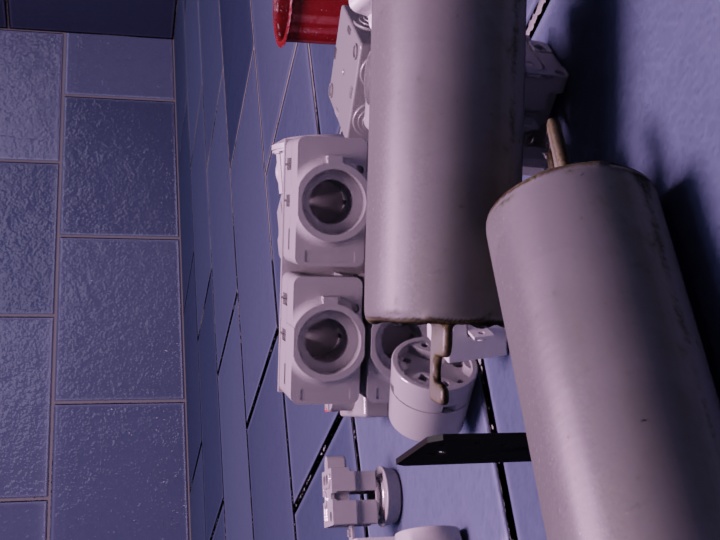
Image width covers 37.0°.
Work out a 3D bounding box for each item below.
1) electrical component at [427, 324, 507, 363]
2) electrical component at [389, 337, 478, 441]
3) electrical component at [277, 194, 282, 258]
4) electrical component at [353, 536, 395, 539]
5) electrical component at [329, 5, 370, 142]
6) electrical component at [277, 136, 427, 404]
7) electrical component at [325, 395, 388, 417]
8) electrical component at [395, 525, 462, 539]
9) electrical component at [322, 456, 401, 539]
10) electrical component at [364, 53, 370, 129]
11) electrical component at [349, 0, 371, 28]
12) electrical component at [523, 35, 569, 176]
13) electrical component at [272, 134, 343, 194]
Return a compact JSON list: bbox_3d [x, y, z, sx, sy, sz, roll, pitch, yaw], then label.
[{"bbox_3d":[0.063,0.020,0.644,0.066,0.048,0.055,-126,32,-68],"label":"electrical component"},{"bbox_3d":[0.045,0.078,0.695,0.055,0.055,0.047,-109,21,-54],"label":"electrical component"},{"bbox_3d":[-0.056,-0.038,1.114,0.055,0.050,0.089,111,156,-54],"label":"electrical component"},{"bbox_3d":[0.018,0.248,0.801,0.056,0.050,0.089,-140,52,-72],"label":"electrical component"},{"bbox_3d":[0.009,-0.158,0.864,0.099,0.048,0.099,-108,23,-53],"label":"electrical component"},{"bbox_3d":[0.000,0.000,0.774,0.060,0.105,0.186,-163,74,-75],"label":"electrical component"},{"bbox_3d":[-0.007,0.093,0.858,0.083,0.076,0.047,153,117,-74],"label":"electrical component"},{"bbox_3d":[0.052,0.201,0.682,0.079,0.043,0.077,119,149,-62],"label":"electrical component"},{"bbox_3d":[0.001,0.182,0.861,0.048,0.055,0.066,128,141,-68],"label":"electrical component"},{"bbox_3d":[0.033,-0.129,0.776,0.079,0.044,0.077,-107,23,-52],"label":"electrical component"},{"bbox_3d":[0.041,-0.183,0.699,0.057,0.078,0.058,-29,58,50],"label":"electrical component"},{"bbox_3d":[0.081,-0.090,0.584,0.081,0.042,0.063,-108,25,-50],"label":"electrical component"},{"bbox_3d":[-0.041,-0.098,1.000,0.080,0.080,0.051,-176,82,-76],"label":"electrical component"}]
